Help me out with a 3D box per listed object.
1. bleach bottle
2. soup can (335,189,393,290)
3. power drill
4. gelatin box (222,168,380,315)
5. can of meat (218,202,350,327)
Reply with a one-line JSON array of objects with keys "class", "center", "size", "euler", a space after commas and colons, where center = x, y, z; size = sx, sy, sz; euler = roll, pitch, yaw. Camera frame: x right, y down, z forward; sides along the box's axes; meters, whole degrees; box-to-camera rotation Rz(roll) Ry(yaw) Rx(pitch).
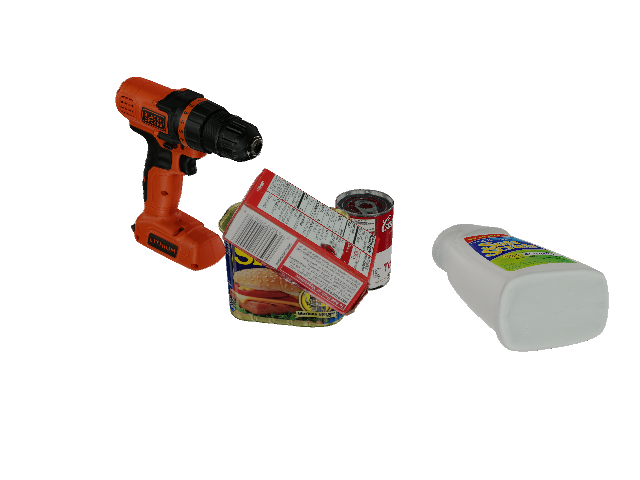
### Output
[{"class": "bleach bottle", "center": [0.158, 0.029, 0.975], "size": [0.102, 0.068, 0.251], "euler": [-6, 14, -14]}, {"class": "soup can", "center": [0.050, 0.000, 1.253], "size": [0.068, 0.102, 0.068], "euler": [0, 27, 0]}, {"class": "power drill", "center": [-0.137, -0.066, 1.117], "size": [0.185, 0.188, 0.057], "euler": [26, 36, 31]}, {"class": "gelatin box", "center": [-0.010, 0.000, 0.644], "size": [0.089, 0.030, 0.073], "euler": [32, 21, -5]}, {"class": "can of meat", "center": [-0.027, 0.020, 0.861], "size": [0.102, 0.084, 0.057], "euler": [5, 30, 13]}]
